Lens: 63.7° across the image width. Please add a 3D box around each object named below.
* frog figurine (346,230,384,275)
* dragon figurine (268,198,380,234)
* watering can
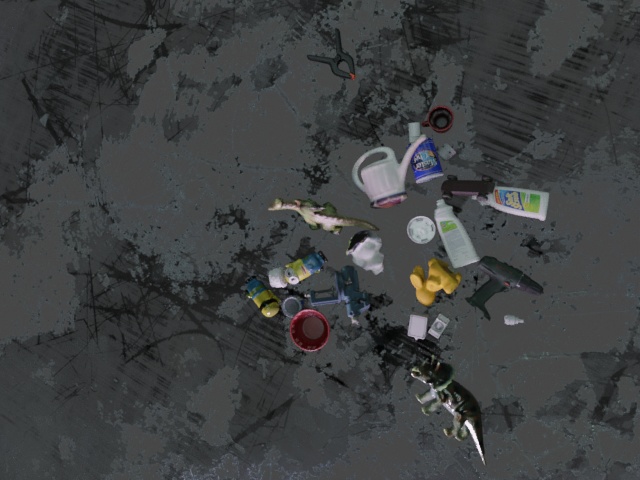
[{"bbox_3d":[0.186,0.045,1.938,0.158,0.124,0.137,40,91,-23],"label":"frog figurine"},{"bbox_3d":[0.006,-0.096,1.913,0.411,0.242,0.122,10,88,18],"label":"dragon figurine"},{"bbox_3d":[0.261,-0.240,1.879,0.344,0.105,0.225,-17,88,41],"label":"watering can"}]
